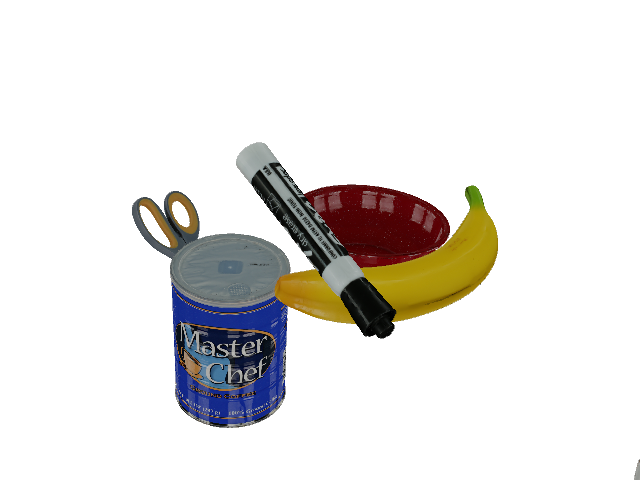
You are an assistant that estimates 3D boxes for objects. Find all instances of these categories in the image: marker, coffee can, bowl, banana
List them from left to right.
[{"bbox_3d":[-0.080,0.079,0.946,0.103,0.140,0.103,2,33,-1],"label":"coffee can"},{"bbox_3d":[-0.002,0.000,0.518,0.020,0.121,0.020,-29,-27,-17],"label":"marker"},{"bbox_3d":[0.047,0.000,1.081,0.162,0.055,0.162,5,28,-3],"label":"bowl"},{"bbox_3d":[0.060,0.021,0.722,0.197,0.037,0.070,-24,53,-37],"label":"banana"}]

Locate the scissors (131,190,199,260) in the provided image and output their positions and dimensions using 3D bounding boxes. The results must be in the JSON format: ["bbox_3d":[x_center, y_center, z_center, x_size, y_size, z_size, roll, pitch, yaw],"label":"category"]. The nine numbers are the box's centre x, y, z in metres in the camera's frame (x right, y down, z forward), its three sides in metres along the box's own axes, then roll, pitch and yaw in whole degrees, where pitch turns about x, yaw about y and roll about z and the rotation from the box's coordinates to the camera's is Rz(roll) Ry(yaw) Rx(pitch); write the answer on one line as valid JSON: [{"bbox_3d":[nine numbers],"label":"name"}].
[{"bbox_3d":[-0.139,0.024,1.228,0.016,0.201,0.096,-28,16,39],"label":"scissors"}]

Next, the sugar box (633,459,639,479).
[{"bbox_3d":[0.206,0.187,0.498,0.048,0.093,0.176,-9,30,-20],"label":"sugar box"}]
